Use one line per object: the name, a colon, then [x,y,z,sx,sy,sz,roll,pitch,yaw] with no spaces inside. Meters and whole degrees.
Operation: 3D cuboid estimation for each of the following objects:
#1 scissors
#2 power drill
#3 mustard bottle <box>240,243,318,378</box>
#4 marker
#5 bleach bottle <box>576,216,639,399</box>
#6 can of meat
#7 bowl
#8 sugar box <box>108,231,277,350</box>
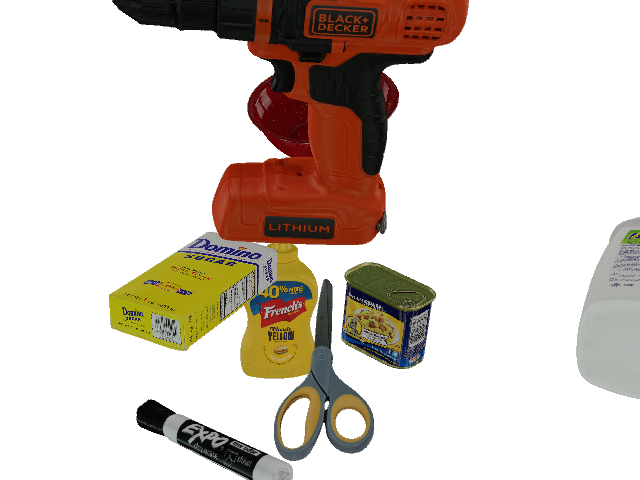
scissors: [0.018,0.117,0.969,0.096,0.201,0.016,11,-42,15]
power drill: [-0.022,-0.080,0.596,0.184,0.057,0.188,3,-43,-4]
mustard bottle: [-0.051,0.079,1.353,0.096,0.192,0.058,0,21,-8]
marker: [-0.067,0.121,0.638,0.121,0.020,0.020,16,10,38]
bleach bottle: [0.244,0.030,0.744,0.103,0.068,0.250,9,21,20]
can of meat: [0.072,0.084,1.177,0.102,0.084,0.057,25,33,34]
bowl: [0.004,-0.129,1.145,0.162,0.055,0.162,-4,40,3]
sugar box: [-0.127,0.048,1.106,0.093,0.048,0.176,15,31,24]
